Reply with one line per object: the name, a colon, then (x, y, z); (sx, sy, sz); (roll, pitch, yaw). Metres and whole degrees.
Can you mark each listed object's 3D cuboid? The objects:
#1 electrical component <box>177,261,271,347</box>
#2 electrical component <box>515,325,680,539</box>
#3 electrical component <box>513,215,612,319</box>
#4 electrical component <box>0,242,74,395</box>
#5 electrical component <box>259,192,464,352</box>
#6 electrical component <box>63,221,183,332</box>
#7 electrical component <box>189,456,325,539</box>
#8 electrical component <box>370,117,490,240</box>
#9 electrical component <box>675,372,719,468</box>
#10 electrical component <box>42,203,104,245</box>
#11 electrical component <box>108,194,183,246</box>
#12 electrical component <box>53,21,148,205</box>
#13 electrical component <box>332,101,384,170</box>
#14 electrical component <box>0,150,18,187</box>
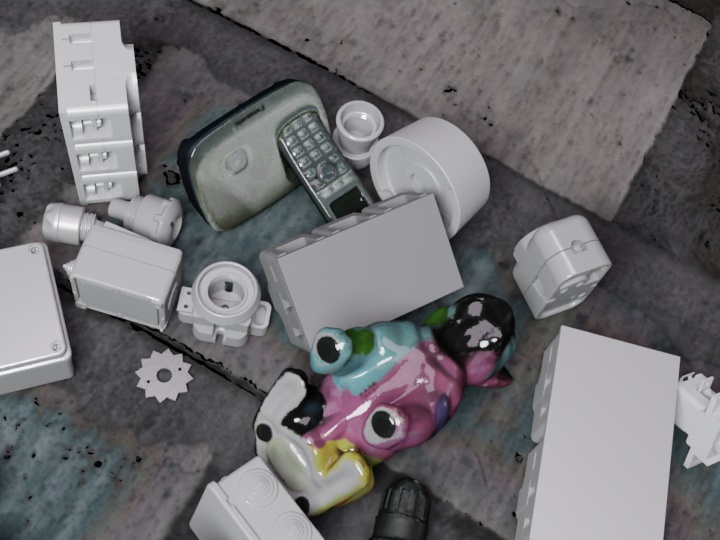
electrical component: (-0.115, 0.028, 0.914); (0.078, 0.057, 0.058); (11, 63, -4)
electrical component: (0.198, 0.154, 0.900); (0.105, 0.060, 0.186); (15, 63, -1)
electrical component: (0.175, -0.005, 0.954); (0.054, 0.095, 0.059); (-18, 68, -17)
electrical component: (-0.298, 0.043, 0.877); (0.109, 0.056, 0.108); (-13, 67, -15)
electrical component: (0.000, 0.000, 0.929); (0.150, 0.062, 0.089); (-24, 104, -19)
electrical component: (-0.201, 0.002, 0.910); (0.096, 0.061, 0.061); (17, 63, -1)
electrical component: (-0.078, 0.199, 0.812); (0.048, 0.099, 0.099); (-31, 72, -33)
electrical component: (0.068, -0.086, 0.973); (0.060, 0.108, 0.108); (-37, 75, -29)
electrical component: (0.297, 0.126, 0.923); (0.042, 0.081, 0.064); (-13, 40, -29)
electrical component: (-0.244, -0.038, 0.938); (0.061, 0.035, 0.035); (8, 63, -8)
electrical component: (-0.190, -0.046, 0.946); (0.062, 0.048, 0.048); (18, 63, 8)
electrical component: (-0.219, -0.132, 0.922); (0.062, 0.150, 0.089); (-6, 66, -10)
electrical component: (-0.003, -0.125, 1.006); (0.045, 0.055, 0.045); (4, 64, -7)
electrical component: (-0.340, -0.082, 0.939); (0.079, 0.043, 0.077); (-24, 70, -19)
